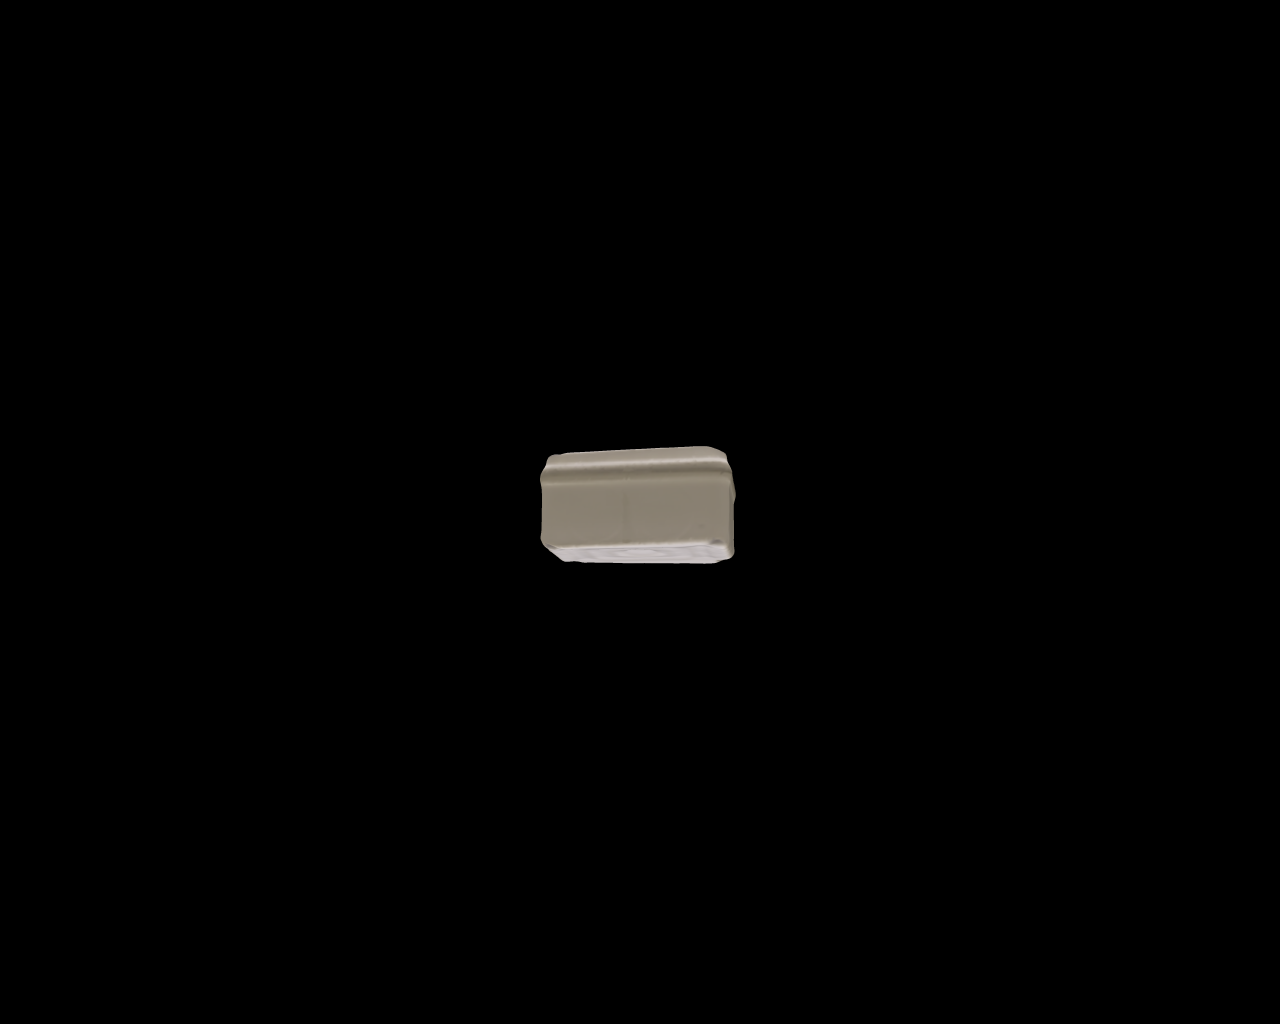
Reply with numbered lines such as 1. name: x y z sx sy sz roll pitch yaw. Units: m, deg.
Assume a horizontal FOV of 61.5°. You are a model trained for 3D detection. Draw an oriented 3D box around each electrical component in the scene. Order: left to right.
1. electrical component: 0.001 -0.003 0.650 0.113 0.057 0.078 -1 -11 7
